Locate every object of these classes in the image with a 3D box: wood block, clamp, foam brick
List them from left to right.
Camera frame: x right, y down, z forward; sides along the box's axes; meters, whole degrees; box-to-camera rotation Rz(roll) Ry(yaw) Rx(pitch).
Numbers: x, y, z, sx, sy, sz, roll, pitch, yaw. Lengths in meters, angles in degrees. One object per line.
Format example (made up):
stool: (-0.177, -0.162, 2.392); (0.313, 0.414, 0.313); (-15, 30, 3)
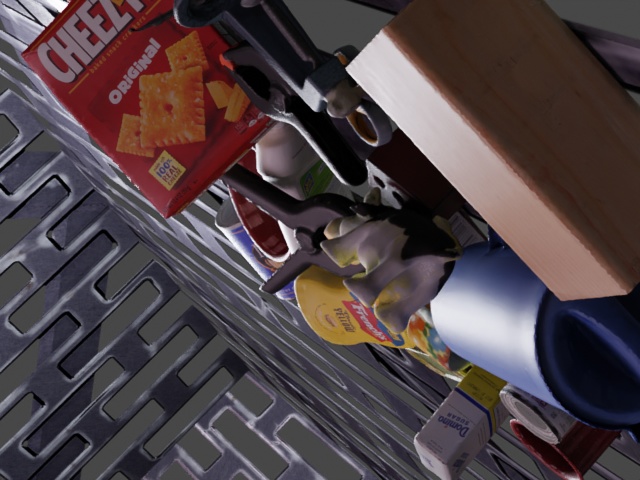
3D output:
clamp: (-0.019, -0.117, 0.911); (0.172, 0.039, 0.120); (33, 141, 40)
clamp: (-0.007, 0.001, 1.076); (0.210, 0.036, 0.164); (11, 132, 34)
foam brick: (0.084, -0.053, 0.919); (0.078, 0.051, 0.053); (41, 166, 21)
wood block: (0.126, -0.068, 0.651); (0.206, 0.090, 0.091); (47, 167, -4)

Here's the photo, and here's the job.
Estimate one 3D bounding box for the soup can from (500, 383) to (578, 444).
soup can: (0.215, 0.120, 0.935); (0.068, 0.102, 0.068); (42, 168, 11)

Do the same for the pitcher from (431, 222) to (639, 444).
pitcher: (0.172, 0.048, 0.821); (0.145, 0.149, 0.243); (23, 176, -15)

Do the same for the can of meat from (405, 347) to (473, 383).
can of meat: (0.147, 0.099, 1.111); (0.057, 0.084, 0.102); (37, 171, -18)

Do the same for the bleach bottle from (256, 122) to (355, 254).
bleach bottle: (-0.012, -0.058, 1.151); (0.068, 0.102, 0.251); (10, 144, 27)

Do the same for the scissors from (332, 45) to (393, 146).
scissors: (0.011, -0.143, 0.944); (0.202, 0.016, 0.096); (47, 157, 54)

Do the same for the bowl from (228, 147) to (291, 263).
bowl: (-0.053, -0.057, 1.276); (0.162, 0.055, 0.162); (46, 149, 38)

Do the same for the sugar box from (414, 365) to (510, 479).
sugar box: (0.162, 0.147, 1.021); (0.048, 0.176, 0.093); (39, 167, 24)

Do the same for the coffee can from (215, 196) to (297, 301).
coffee can: (-0.057, -0.004, 1.417); (0.140, 0.102, 0.103); (51, 166, -26)

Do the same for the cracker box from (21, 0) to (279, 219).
cracker box: (-0.154, -0.153, 1.021); (0.213, 0.164, 0.072); (48, -165, -1)

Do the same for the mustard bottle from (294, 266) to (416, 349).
mustard bottle: (0.063, 0.070, 1.109); (0.192, 0.058, 0.096); (-1, 126, 48)

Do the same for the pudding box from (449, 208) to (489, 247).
pudding box: (0.133, 0.015, 1.011); (0.113, 0.039, 0.090); (48, 167, -15)

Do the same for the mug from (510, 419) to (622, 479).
mug: (0.250, 0.179, 1.060); (0.093, 0.081, 0.117); (39, 166, 26)

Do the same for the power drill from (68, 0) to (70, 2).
power drill: (-0.187, -0.202, 1.124); (0.187, 0.057, 0.184); (57, -157, -24)

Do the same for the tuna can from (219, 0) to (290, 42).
tuna can: (-0.063, -0.204, 0.952); (0.086, 0.033, 0.086); (42, 167, 11)
